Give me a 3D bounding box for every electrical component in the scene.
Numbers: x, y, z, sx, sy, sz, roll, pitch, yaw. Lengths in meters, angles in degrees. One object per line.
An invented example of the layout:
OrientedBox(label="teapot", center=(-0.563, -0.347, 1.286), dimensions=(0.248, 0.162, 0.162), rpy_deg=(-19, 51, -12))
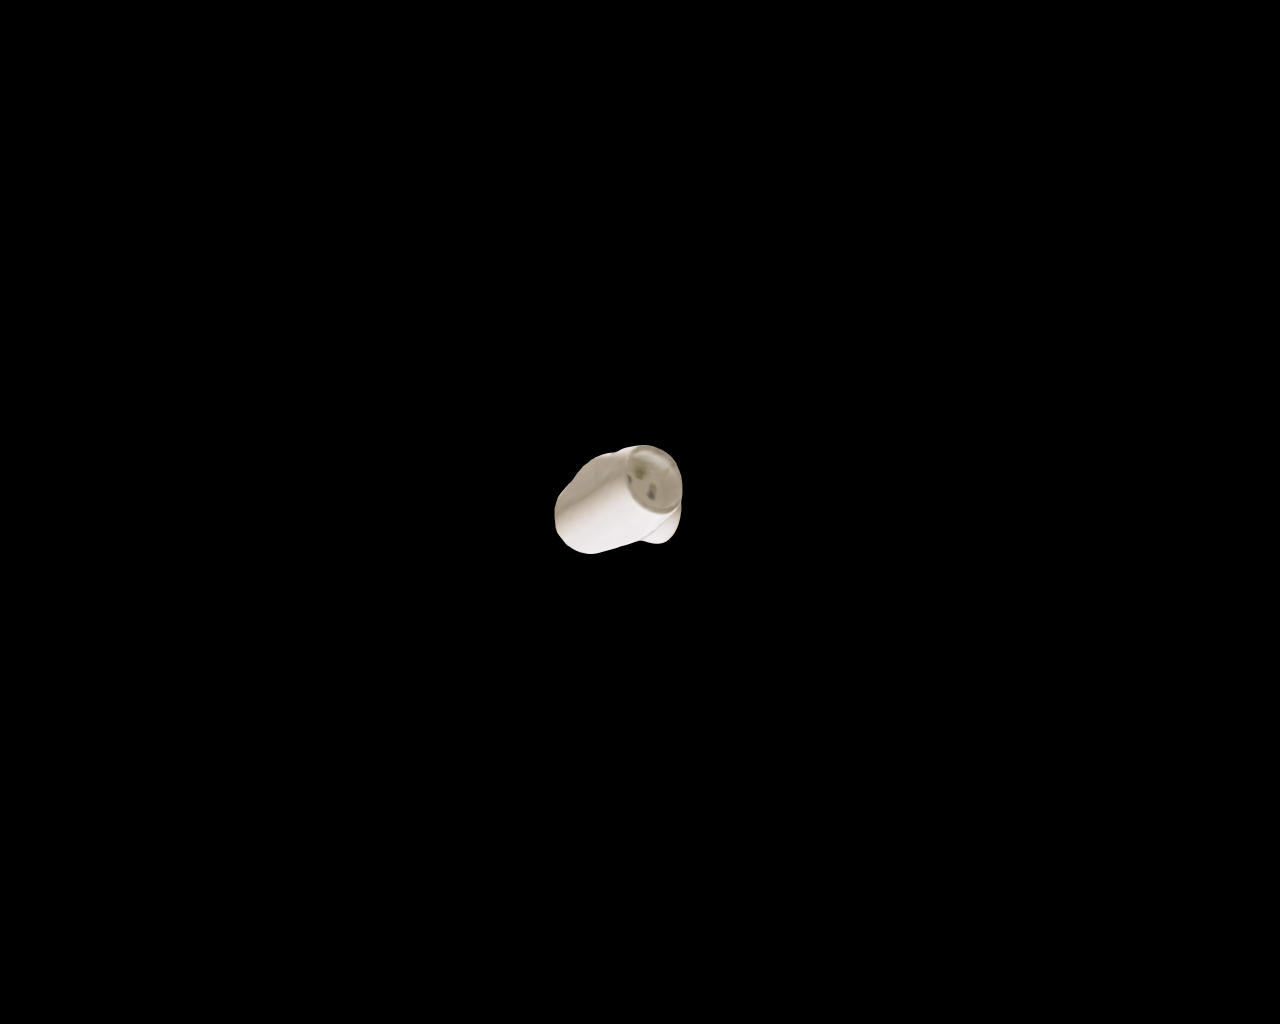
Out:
OrientedBox(label="electrical component", center=(0.001, -0.003, 0.650), dimensions=(0.079, 0.044, 0.077), rpy_deg=(17, -29, -32))
